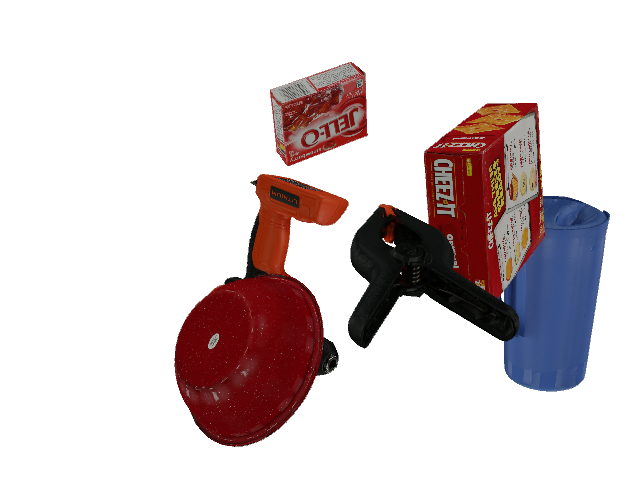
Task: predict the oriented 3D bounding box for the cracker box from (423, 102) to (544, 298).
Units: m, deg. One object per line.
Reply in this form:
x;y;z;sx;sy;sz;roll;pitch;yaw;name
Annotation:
0.180;-0.046;1.150;0.072;0.164;0.213;3;21;27;cracker box

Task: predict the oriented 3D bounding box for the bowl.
-0.076;0.095;0.934;0.162;0.162;0.055;0;-23;42;bowl

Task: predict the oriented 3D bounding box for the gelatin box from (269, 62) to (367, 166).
0.000;-0.118;0.995;0.089;0.073;0.030;-21;47;-17;gelatin box

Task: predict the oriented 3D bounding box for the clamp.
0.077;0.026;0.792;0.120;0.039;0.171;8;32;-6;clamp

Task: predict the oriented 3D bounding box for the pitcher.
0.292;0.072;1.396;0.149;0.243;0.144;5;21;14;pitcher

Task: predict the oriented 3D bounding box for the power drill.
-0.034;0.034;1.143;0.185;0.188;0.057;24;10;36;power drill
